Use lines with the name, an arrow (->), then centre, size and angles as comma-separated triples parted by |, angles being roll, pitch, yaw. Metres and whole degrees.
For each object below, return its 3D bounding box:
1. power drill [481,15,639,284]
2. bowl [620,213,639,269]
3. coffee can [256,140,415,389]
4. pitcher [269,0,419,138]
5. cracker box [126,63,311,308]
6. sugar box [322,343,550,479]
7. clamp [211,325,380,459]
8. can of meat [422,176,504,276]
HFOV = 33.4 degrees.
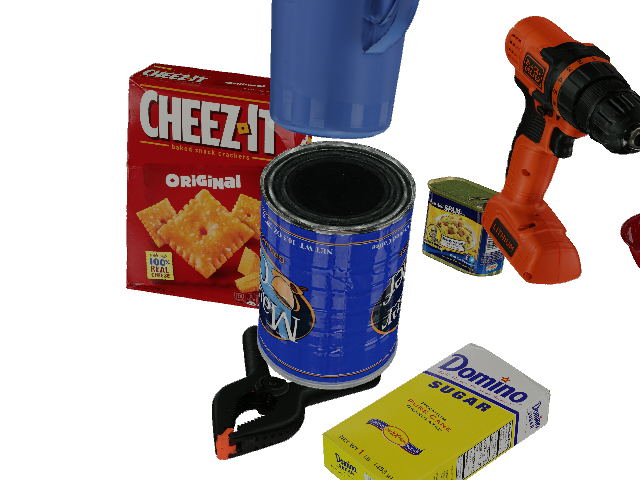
power drill -> 0.188, -0.061, 0.836 | 0.057, 0.188, 0.184 | -3, 34, -15
bowl -> 0.403, 0.017, 1.143 | 0.162, 0.055, 0.162 | -3, 23, 1
coffee can -> 0.008, 0.018, 0.735 | 0.103, 0.140, 0.103 | 2, 38, -2
pitcher -> 0.024, -0.211, 0.897 | 0.145, 0.243, 0.149 | 8, 17, 11
cracker box -> -0.097, -0.048, 1.011 | 0.164, 0.214, 0.072 | 9, 22, 11
sugar box -> 0.098, 0.155, 0.885 | 0.176, 0.048, 0.093 | -29, 42, -30
clamp -> -0.039, 0.160, 1.094 | 0.165, 0.036, 0.209 | 12, 27, 16
can of meat -> 0.163, -0.015, 1.187 | 0.057, 0.084, 0.102 | -13, 28, -39
